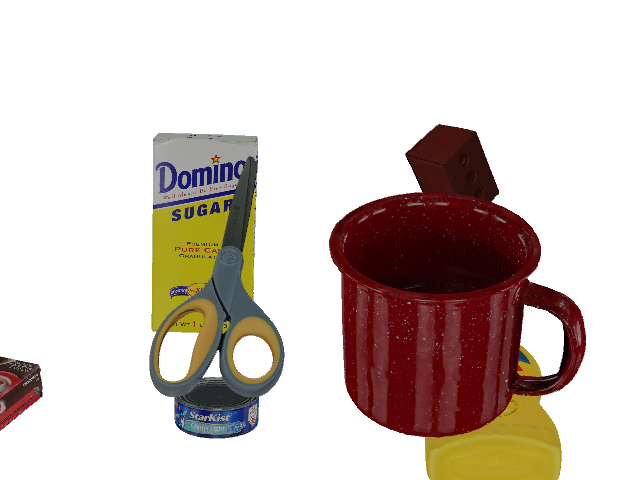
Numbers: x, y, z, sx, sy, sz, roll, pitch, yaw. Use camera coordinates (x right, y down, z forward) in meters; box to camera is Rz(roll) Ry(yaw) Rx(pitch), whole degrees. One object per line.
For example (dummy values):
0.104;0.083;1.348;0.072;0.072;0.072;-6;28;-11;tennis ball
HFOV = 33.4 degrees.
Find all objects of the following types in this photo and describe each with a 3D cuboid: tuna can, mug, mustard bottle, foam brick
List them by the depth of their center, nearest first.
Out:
0.062;0.037;0.484;0.117;0.081;0.093;12;33;22;mug
0.127;0.119;0.836;0.096;0.058;0.191;-4;26;4;mustard bottle
0.128;-0.064;1.028;0.053;0.078;0.051;-44;37;-22;foam brick
-0.104;0.167;1.071;0.086;0.034;0.086;2;13;-1;tuna can

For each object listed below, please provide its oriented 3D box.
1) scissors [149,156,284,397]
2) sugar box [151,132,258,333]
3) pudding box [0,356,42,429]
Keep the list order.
-0.048;0.027;0.733;0.096;0.201;0.016;21;-34;10;scissors
-0.104;-0.006;0.958;0.093;0.176;0.048;1;13;-2;sugar box
-0.320;0.136;0.952;0.114;0.039;0.090;7;22;20;pudding box
